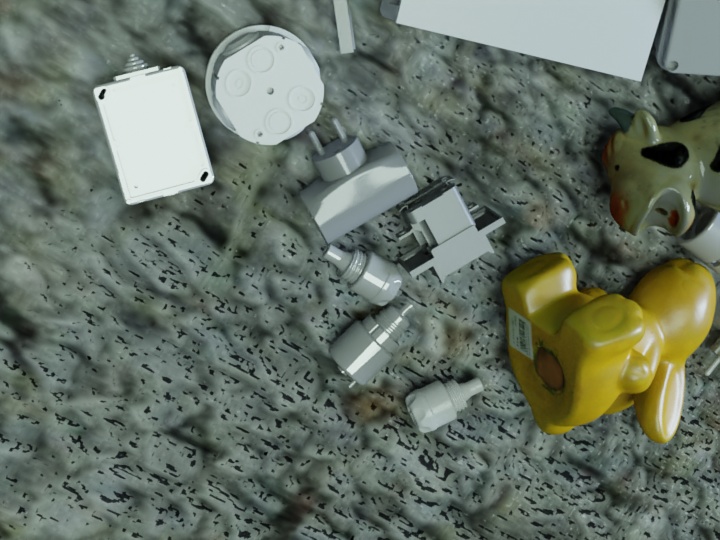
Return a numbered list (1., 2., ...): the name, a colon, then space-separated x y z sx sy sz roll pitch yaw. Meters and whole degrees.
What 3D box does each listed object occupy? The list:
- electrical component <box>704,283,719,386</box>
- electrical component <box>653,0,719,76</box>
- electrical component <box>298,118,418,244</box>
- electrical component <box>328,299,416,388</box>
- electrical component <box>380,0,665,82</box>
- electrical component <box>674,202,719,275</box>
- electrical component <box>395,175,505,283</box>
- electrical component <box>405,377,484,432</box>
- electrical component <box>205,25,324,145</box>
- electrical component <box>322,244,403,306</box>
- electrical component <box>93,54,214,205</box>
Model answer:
1. electrical component: 0.318 0.063 0.896 0.083 0.047 0.075 36 96 -20
2. electrical component: 0.275 -0.183 0.778 0.113 0.057 0.078 4 126 2
3. electrical component: -0.010 -0.071 0.779 0.077 0.044 0.079 -30 111 -2
4. electrical component: 0.011 0.053 0.825 0.078 0.040 0.040 -44 111 3
5. electrical component: 0.118 -0.208 0.757 0.186 0.060 0.105 10 105 -16
6. electrical component: 0.285 -0.031 0.856 0.047 0.055 0.055 31 98 -16
7. electrical component: 0.062 -0.032 0.809 0.081 0.042 0.063 -30 110 -3
8. electrical component: 0.069 0.103 0.858 0.061 0.035 0.035 -24 111 -7
9. electrical component: -0.065 -0.127 0.745 0.080 0.051 0.080 -4 108 -12
10. electrical component: 0.000 0.000 0.809 0.061 0.035 0.035 30 99 -17
11. electrical component: -0.142 -0.099 0.734 0.062 0.061 0.096 -16 102 -8
